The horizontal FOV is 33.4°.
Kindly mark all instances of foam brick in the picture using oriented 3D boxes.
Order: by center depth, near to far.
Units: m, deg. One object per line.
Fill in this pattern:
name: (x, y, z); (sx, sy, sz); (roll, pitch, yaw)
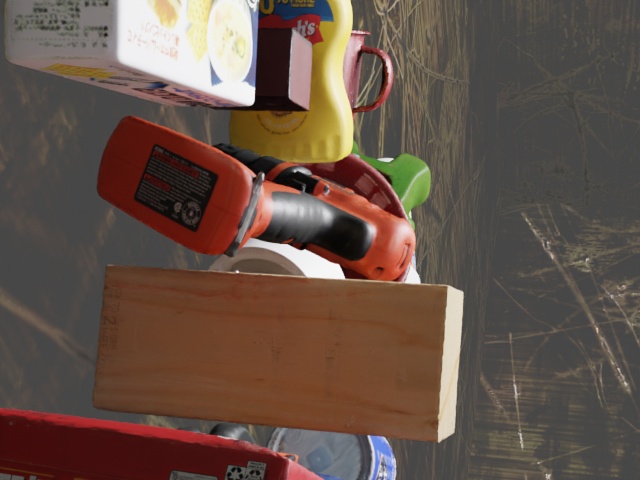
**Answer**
foam brick: (-0.050, -0.122, 0.770); (0.053, 0.078, 0.051); (9, 85, -74)

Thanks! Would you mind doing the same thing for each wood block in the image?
wood block: (-0.022, 0.067, 0.652); (0.090, 0.206, 0.090); (25, 69, -75)

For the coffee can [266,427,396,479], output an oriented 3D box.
coffee can: (0.013, 0.218, 1.036); (0.140, 0.103, 0.103); (51, 44, -70)

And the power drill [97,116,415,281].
power drill: (-0.050, -0.031, 0.680); (0.187, 0.185, 0.057); (7, 104, -58)

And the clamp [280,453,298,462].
clamp: (-0.060, 0.269, 0.889); (0.209, 0.036, 0.164); (-63, 153, -52)

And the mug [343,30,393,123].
mug: (0.005, -0.141, 0.914); (0.093, 0.117, 0.081); (-35, 131, -73)

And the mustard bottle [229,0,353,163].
mustard bottle: (-0.023, -0.158, 0.829); (0.058, 0.096, 0.192); (-36, 128, -70)

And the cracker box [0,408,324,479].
cracker box: (-0.072, 0.146, 0.558); (0.213, 0.164, 0.072); (56, 41, -67)

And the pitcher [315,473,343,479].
pitcher: (-0.028, 0.283, 0.733); (0.242, 0.145, 0.149); (-47, 136, -45)

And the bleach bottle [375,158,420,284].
bleach bottle: (0.081, 0.019, 1.213); (0.251, 0.068, 0.102); (-95, 173, -48)

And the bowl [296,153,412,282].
bowl: (-0.006, 0.001, 0.894); (0.055, 0.162, 0.162); (135, -31, -59)

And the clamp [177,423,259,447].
clamp: (-0.079, 0.174, 0.793); (0.171, 0.039, 0.120); (-54, 150, -73)
